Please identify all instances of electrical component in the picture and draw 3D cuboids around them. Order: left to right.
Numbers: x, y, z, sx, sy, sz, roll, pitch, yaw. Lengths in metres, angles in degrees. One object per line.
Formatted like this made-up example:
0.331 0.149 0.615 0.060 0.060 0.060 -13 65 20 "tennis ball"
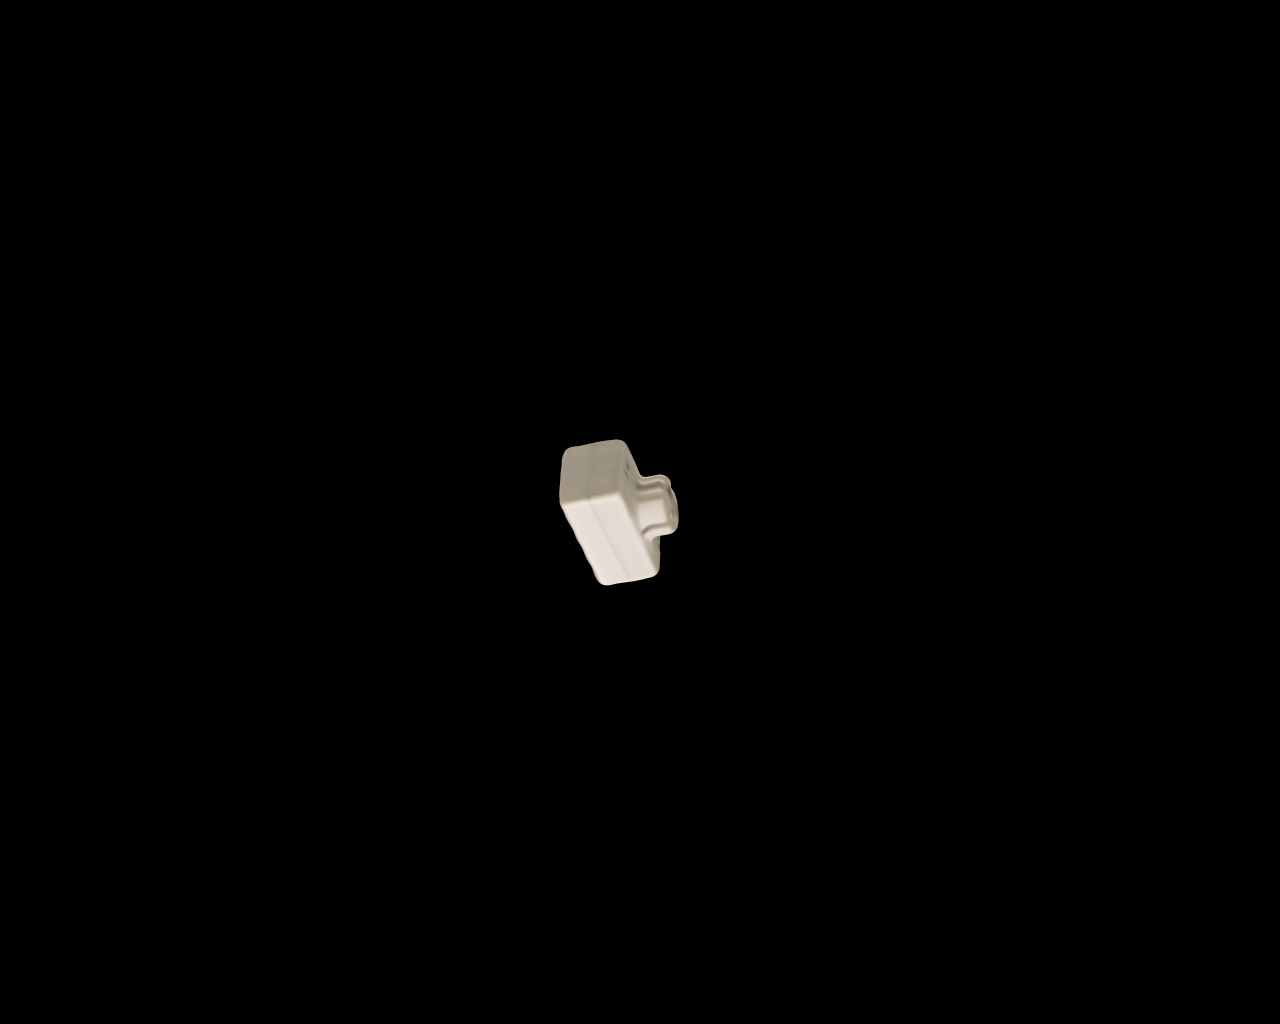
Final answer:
0.001 -0.003 0.650 0.076 0.047 0.083 -11 -43 12 "electrical component"
